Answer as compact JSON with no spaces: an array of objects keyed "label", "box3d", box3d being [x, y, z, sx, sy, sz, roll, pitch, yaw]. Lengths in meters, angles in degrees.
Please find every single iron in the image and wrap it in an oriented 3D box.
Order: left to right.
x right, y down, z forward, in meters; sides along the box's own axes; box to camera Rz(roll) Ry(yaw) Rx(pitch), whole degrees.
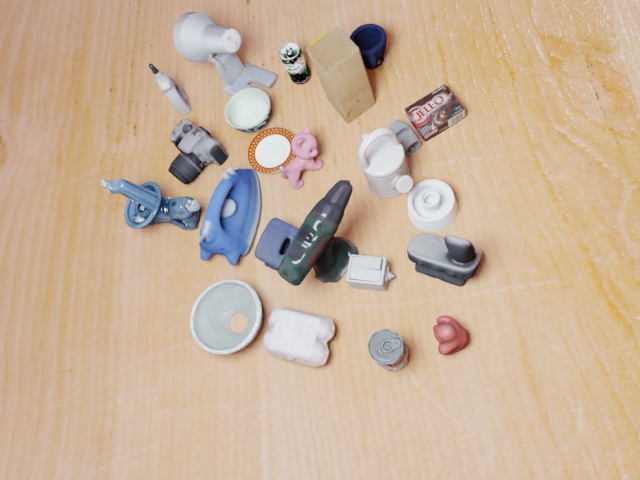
[{"label":"iron","box3d":[-0.215,-0.079,1.326,0.118,0.142,0.258,7,72,19]}]

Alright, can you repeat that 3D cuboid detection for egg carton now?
[{"label":"egg carton","box3d":[-0.045,0.204,1.205,0.150,0.069,0.107,9,72,20]}]

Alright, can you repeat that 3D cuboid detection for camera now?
[{"label":"camera","box3d":[-0.330,-0.220,1.438,0.142,0.101,0.137,36,82,25]}]

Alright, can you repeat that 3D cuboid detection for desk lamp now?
[{"label":"desk lamp","box3d":[-0.241,-0.468,1.446,0.202,0.214,0.118,25,78,24]}]

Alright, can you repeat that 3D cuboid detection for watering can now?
[{"label":"watering can","box3d":[0.140,-0.170,1.228,0.172,0.194,0.101,32,81,25]}]

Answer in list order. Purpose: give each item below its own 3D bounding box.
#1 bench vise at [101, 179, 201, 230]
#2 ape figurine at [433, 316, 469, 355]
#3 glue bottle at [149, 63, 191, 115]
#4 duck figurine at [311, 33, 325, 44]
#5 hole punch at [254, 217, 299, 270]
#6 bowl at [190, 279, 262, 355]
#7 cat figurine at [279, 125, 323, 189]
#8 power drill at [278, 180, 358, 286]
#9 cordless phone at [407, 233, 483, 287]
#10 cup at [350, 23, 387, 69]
[{"label":"bench vise","box3d":[-0.391,-0.100,1.343,0.207,0.220,0.121,-17,65,10]},{"label":"ape figurine","box3d":[0.248,0.184,1.114,0.076,0.092,0.078,15,74,21]},{"label":"glue bottle","box3d":[-0.395,-0.400,1.488,0.037,0.173,0.078,-28,64,5]},{"label":"duck figurine","box3d":[0.025,-0.482,1.445,0.104,0.086,0.077,11,73,20]},{"label":"hole punch","box3d":[-0.078,0.015,1.277,0.100,0.091,0.109,20,76,22]},{"label":"bowl","box3d":[-0.195,0.175,1.257,0.167,0.075,0.167,-6,68,14]},{"label":"cat figurine","box3d":[-0.047,-0.199,1.337,0.128,0.118,0.067,-47,64,-5]},{"label":"power drill","box3d":[0.011,0.004,1.189,0.075,0.209,0.230,32,81,25]},{"label":"cordless phone","box3d":[0.242,0.013,1.131,0.147,0.185,0.094,15,74,21]},{"label":"cup","box3d":[0.127,-0.454,1.399,0.091,0.095,0.117,-16,66,10]}]
